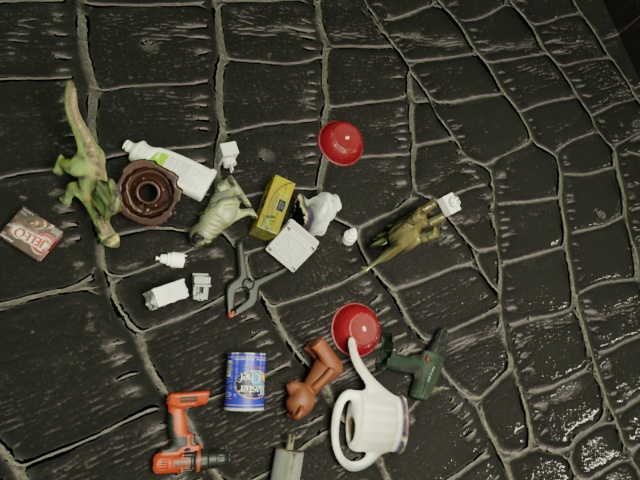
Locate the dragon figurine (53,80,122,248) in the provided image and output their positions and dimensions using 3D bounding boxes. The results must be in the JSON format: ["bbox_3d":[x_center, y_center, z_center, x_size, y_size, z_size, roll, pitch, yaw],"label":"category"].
[{"bbox_3d":[-0.537,-0.154,1.243,0.245,0.401,0.124,32,41,31],"label":"dragon figurine"}]

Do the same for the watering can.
[{"bbox_3d":[0.144,0.456,1.424,0.224,0.103,0.351,12,79,-19],"label":"watering can"}]

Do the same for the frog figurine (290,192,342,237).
[{"bbox_3d":[0.005,-0.077,1.531,0.160,0.124,0.135,-5,111,-32],"label":"frog figurine"}]
